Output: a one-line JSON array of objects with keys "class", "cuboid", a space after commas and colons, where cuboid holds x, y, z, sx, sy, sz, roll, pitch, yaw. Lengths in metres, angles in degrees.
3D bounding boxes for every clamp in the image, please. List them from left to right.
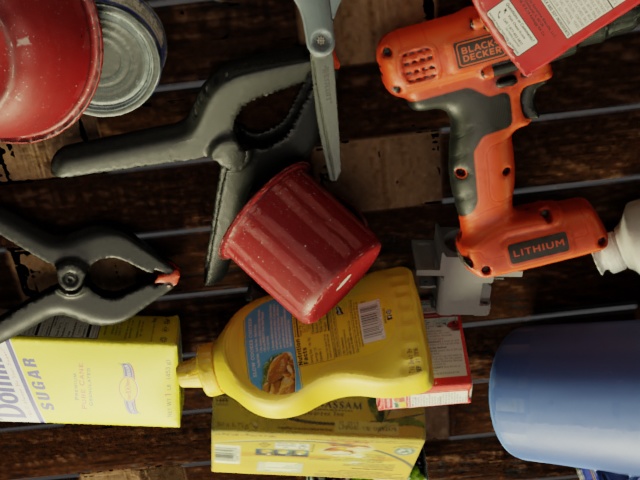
[{"class": "clamp", "cuboid": [-0.196, 0.036, 0.816, 0.171, 0.039, 0.120, 10, 106, -6]}, {"class": "clamp", "cuboid": [-0.063, -0.060, 0.770, 0.210, 0.036, 0.164, -33, 127, 14]}]

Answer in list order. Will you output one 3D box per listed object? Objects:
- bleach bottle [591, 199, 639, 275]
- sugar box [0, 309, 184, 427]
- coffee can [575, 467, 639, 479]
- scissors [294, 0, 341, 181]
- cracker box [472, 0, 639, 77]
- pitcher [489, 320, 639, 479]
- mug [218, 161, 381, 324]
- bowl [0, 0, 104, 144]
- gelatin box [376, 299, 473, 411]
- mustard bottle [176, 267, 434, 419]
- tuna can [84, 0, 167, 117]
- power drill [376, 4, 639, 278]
[{"class": "bleach bottle", "cuboid": [0.317, -0.036, 0.769, 0.251, 0.102, 0.068, -22, 132, 20]}, {"class": "sugar box", "cuboid": [-0.201, 0.105, 0.872, 0.176, 0.048, 0.093, 0, 124, -3]}, {"class": "coffee can", "cuboid": [0.288, 0.175, 0.895, 0.140, 0.103, 0.102, -22, 121, 13]}, {"class": "scissors", "cuboid": [0.016, -0.146, 0.701, 0.096, 0.016, 0.202, -21, 108, 3]}, {"class": "cracker box", "cuboid": [0.173, -0.209, 0.601, 0.214, 0.164, 0.072, -33, 120, 19]}, {"class": "pitcher", "cuboid": [0.252, 0.128, 0.790, 0.243, 0.149, 0.145, -4, 123, 39]}, {"class": "mug", "cuboid": [-0.005, 0.001, 0.767, 0.081, 0.117, 0.093, 42, 127, 12]}, {"class": "bowl", "cuboid": [-0.223, -0.129, 0.682, 0.162, 0.055, 0.162, 7, 117, 14]}, {"class": "gelatin box", "cuboid": [0.078, 0.088, 0.840, 0.073, 0.089, 0.030, -5, 138, 2]}, {"class": "mustard bottle", "cuboid": [-0.015, 0.084, 0.804, 0.192, 0.096, 0.058, -12, 149, 8]}, {"class": "tuna can", "cuboid": [-0.148, -0.128, 0.725, 0.086, 0.033, 0.086, -1, 124, -1]}, {"class": "power drill", "cuboid": [0.146, -0.078, 0.735, 0.184, 0.057, 0.187, -14, 109, 5]}]
